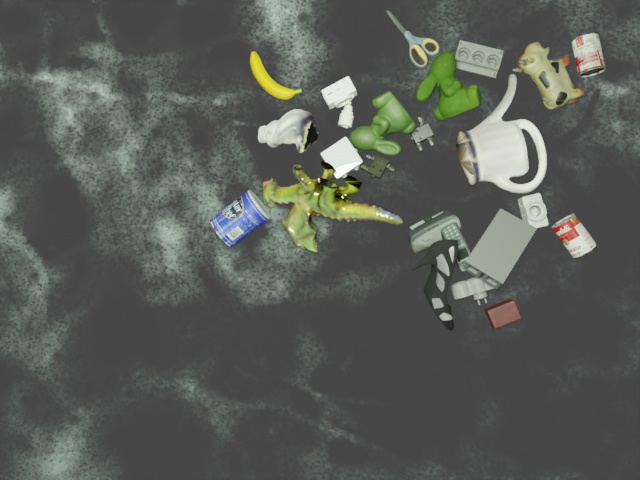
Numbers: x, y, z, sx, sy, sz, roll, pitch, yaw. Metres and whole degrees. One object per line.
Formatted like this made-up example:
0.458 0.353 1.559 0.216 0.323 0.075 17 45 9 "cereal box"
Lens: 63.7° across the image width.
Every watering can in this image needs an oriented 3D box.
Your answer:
0.482 -0.282 1.406 0.224 0.102 0.353 -10 72 6 "watering can"

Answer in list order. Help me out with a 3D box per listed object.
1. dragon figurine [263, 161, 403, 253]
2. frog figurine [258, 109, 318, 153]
0.004 -0.072 1.431 0.413 0.124 0.238 35 121 15 "dragon figurine"
-0.097 -0.318 1.463 0.160 0.120 0.140 18 56 16 "frog figurine"
